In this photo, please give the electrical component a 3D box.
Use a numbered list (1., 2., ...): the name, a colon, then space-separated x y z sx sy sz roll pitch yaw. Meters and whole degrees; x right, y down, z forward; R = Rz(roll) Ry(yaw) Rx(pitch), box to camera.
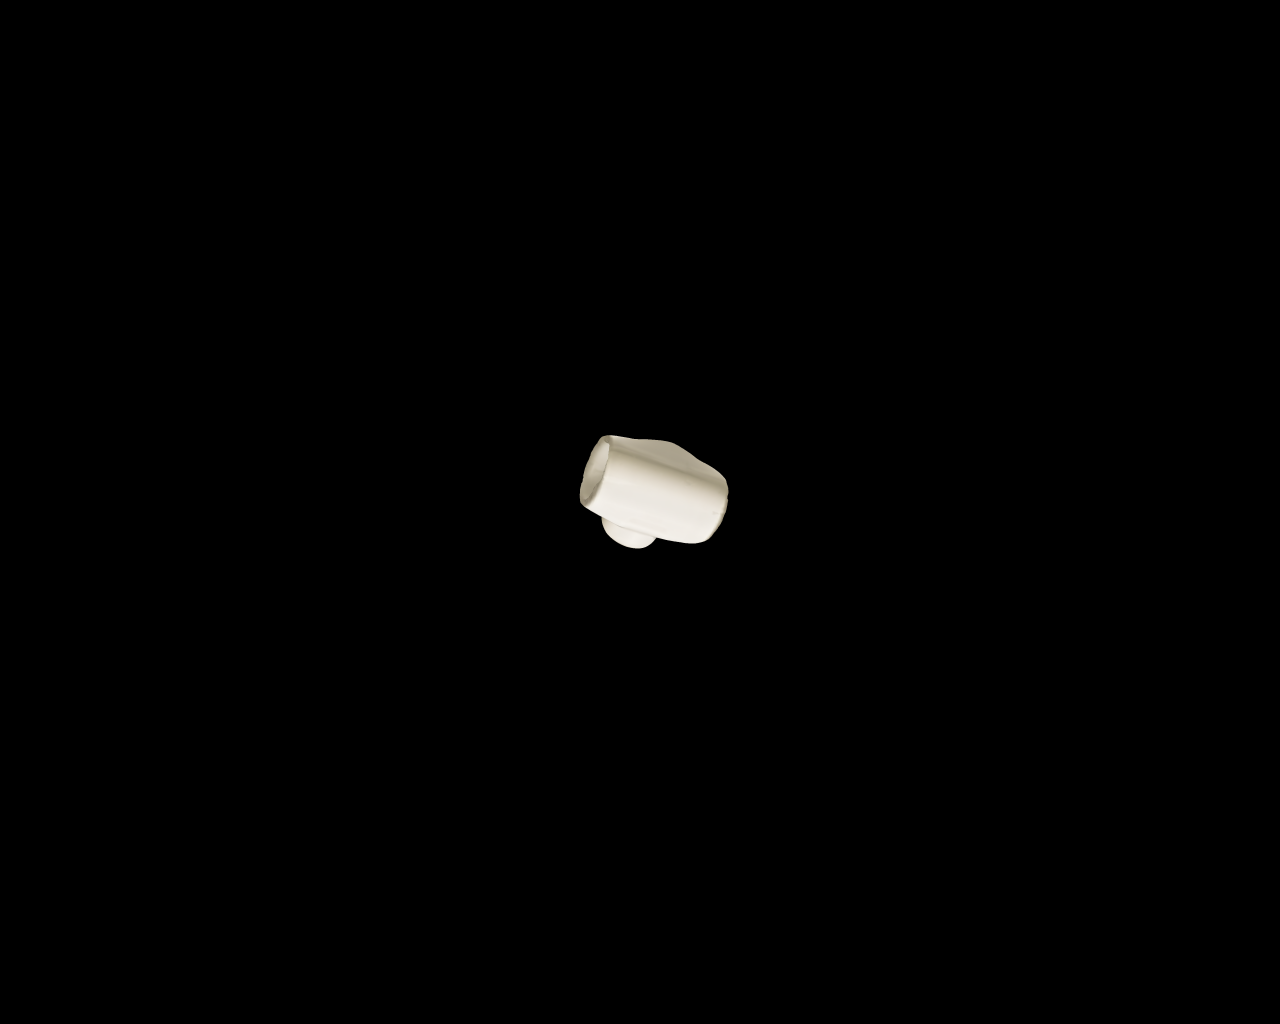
1. electrical component: 0.001 -0.003 0.650 0.077 0.043 0.079 18 -44 -19
